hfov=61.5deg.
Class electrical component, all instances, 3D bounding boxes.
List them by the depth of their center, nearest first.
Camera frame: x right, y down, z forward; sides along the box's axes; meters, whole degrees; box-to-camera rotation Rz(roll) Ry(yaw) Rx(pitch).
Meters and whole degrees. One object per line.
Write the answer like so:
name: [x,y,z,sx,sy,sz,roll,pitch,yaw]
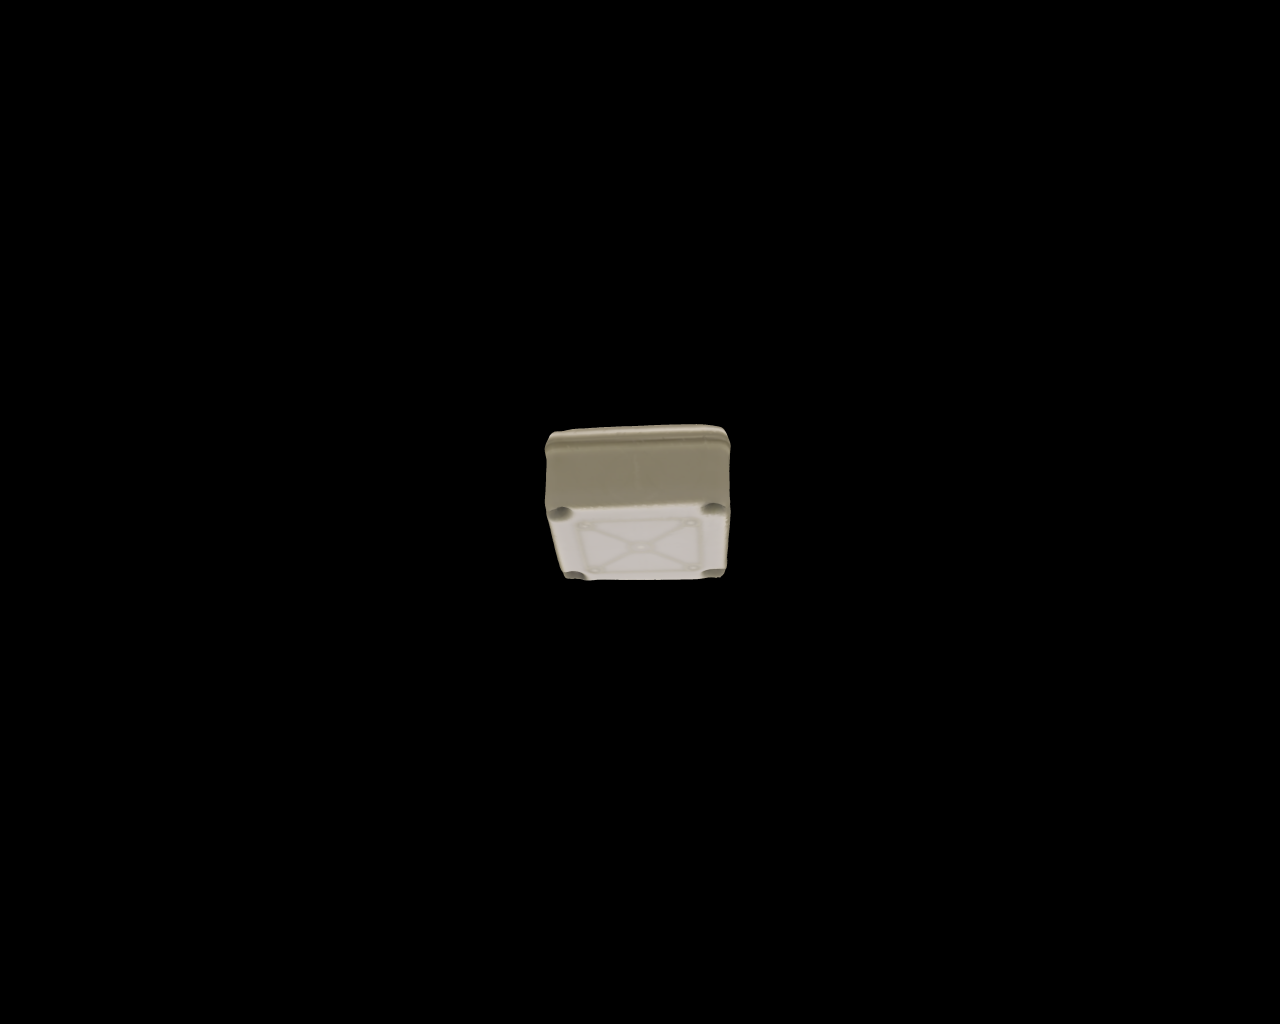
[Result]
electrical component: [0.001,-0.003,0.650,0.109,0.056,0.108,-1,-28,2]
